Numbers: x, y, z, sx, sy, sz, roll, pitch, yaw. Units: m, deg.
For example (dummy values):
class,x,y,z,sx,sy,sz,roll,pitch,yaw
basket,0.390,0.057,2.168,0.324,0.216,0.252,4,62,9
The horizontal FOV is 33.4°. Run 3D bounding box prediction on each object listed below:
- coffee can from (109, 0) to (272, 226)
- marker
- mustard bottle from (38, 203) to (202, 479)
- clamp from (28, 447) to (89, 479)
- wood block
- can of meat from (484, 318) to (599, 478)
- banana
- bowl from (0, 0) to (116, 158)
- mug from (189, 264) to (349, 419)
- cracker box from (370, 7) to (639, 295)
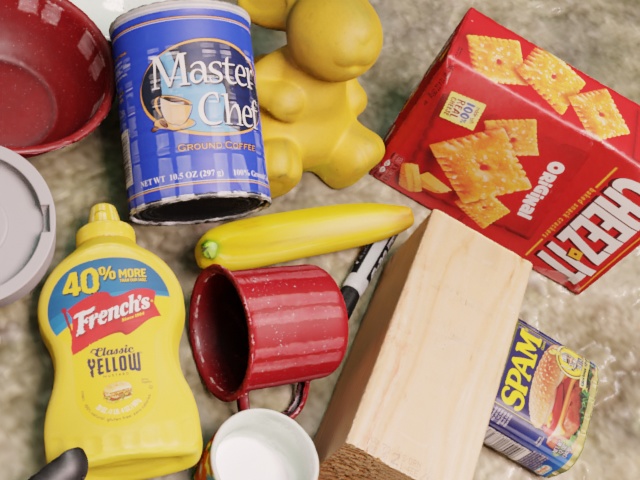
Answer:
class,x,y,z,sx,sy,sz,roll,pitch,yaw
coffee can,-0.093,-0.088,0.766,0.102,0.103,0.140,-3,81,-26
marker,0.037,0.019,0.835,0.020,0.020,0.121,34,52,-1
mustard bottle,-0.136,0.060,0.705,0.096,0.058,0.191,-8,61,-7
clamp,-0.203,0.177,0.598,0.120,0.039,0.171,0,57,14
wood block,0.072,0.094,0.758,0.090,0.091,0.206,29,52,-5
can of meat,0.156,0.117,0.802,0.084,0.058,0.102,31,53,-7
banana,-0.020,-0.001,0.796,0.197,0.070,0.037,-12,105,-38
bowl,-0.232,-0.115,0.777,0.162,0.055,0.162,11,56,-17
mug,-0.033,0.072,0.735,0.081,0.093,0.117,-5,92,-32
cracker box,0.166,-0.063,0.853,0.213,0.164,0.072,30,54,-3
